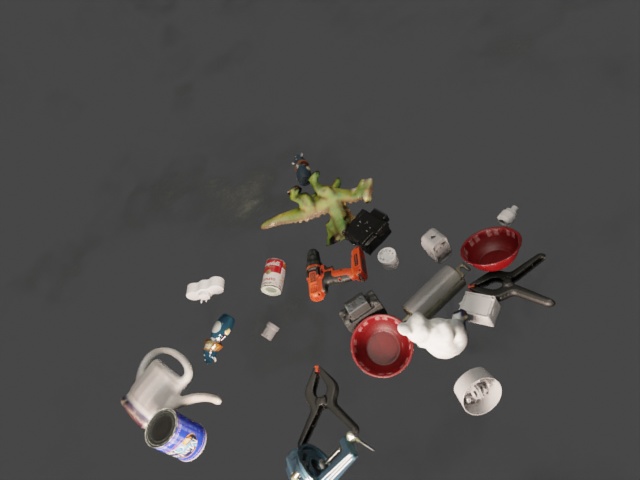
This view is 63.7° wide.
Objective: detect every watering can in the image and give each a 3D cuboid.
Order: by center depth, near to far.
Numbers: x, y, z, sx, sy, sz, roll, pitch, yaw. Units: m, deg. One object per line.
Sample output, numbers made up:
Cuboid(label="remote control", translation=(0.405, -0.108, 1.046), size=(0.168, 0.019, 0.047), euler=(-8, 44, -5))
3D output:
Cuboid(label="watering can", translation=(-0.450, 0.454, 1.511), size=(0.351, 0.102, 0.227), euler=(25, 70, 40))

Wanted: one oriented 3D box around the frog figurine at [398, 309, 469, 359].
Cuboid(label="frog figurine", translation=(0.277, 0.233, 1.260), size=(0.136, 0.160, 0.124), euler=(-24, 71, 56))

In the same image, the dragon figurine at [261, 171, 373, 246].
Cuboid(label="dragon figurine", translation=(0.005, -0.086, 1.717), size=(0.408, 0.120, 0.247), euler=(-38, 54, 8))
